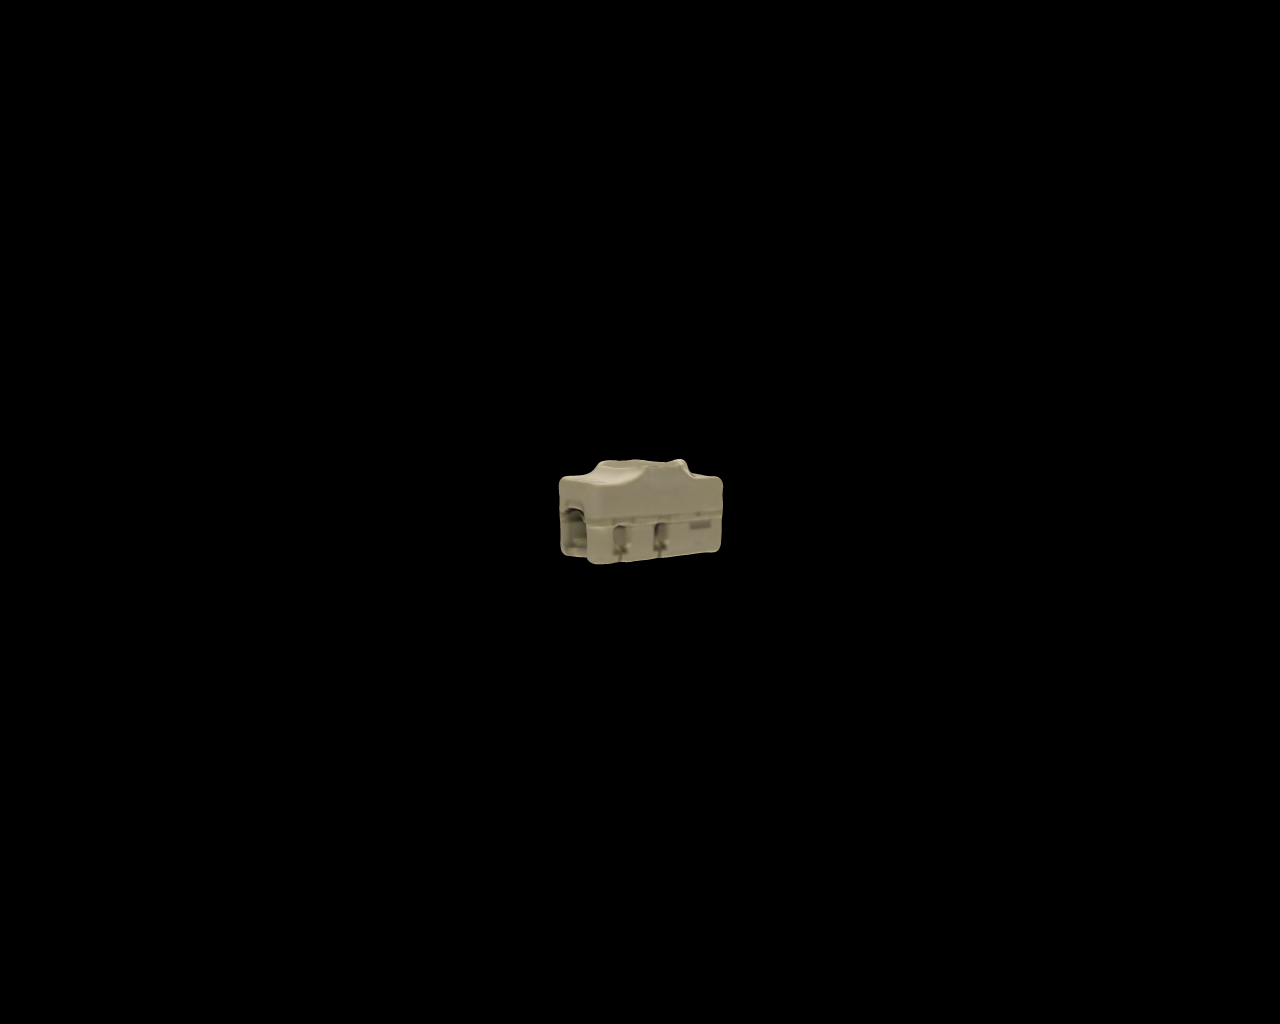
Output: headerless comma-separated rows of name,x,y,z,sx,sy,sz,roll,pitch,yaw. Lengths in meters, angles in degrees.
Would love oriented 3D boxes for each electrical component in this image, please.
electrical component,0.001,-0.003,0.650,0.090,0.055,0.050,-4,8,-29
